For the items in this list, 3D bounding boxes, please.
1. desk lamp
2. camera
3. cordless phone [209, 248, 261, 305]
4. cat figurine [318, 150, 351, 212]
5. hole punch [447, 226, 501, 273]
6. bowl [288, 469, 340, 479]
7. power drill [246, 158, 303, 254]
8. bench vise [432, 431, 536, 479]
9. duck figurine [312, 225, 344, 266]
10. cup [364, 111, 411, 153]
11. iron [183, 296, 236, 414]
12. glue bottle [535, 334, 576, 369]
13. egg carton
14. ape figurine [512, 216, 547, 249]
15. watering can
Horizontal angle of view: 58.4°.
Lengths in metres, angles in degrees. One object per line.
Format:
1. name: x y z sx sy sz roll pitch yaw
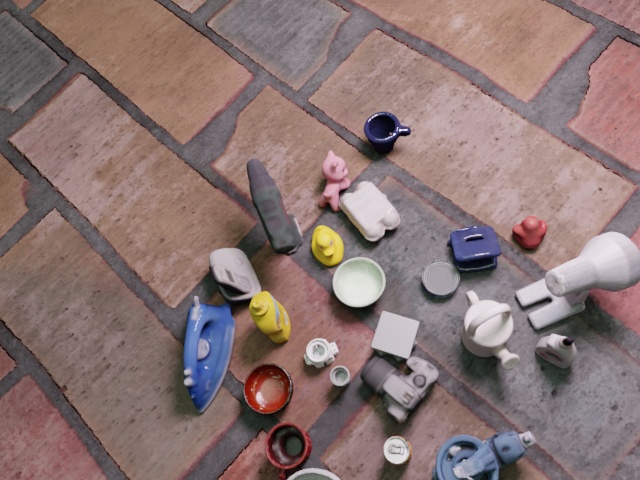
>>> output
1. desk lamp: 0.533 0.088 1.188 0.203 0.214 0.118 -25 66 0
2. camera: 0.165 0.301 1.234 0.136 0.101 0.143 36 79 21
3. cordless phone: -0.218 0.070 1.352 0.094 0.185 0.147 -30 66 -2
4. cat figurine: 0.032 -0.153 1.430 0.067 0.118 0.128 13 72 16
5. hole punch: 0.353 0.013 1.318 0.108 0.091 0.101 -9 67 7
6. bowl: -0.007 0.560 1.178 0.167 0.075 0.167 -4 68 9
7. power drill: -0.107 -0.059 1.369 0.075 0.209 0.229 -23 66 1
8. bench vise: 0.308 0.412 1.098 0.207 0.220 0.121 -42 67 -7
9. duck figurine: 0.013 0.005 1.388 0.077 0.086 0.104 -23 66 1
10. cup: 0.175 -0.265 1.460 0.117 0.095 0.092 6 70 13
11. iron: -0.276 0.258 1.312 0.118 0.142 0.258 0 69 11
12. glue bottle: 0.489 0.219 1.166 0.078 0.173 0.037 27 76 20
13. egg carton: 0.123 -0.071 1.407 0.107 0.069 0.150 -37 67 -5
14. ape figurine: 0.481 -0.025 1.309 0.077 0.092 0.076 7 70 14
15. watering can: 0.356 0.183 1.194 0.172 0.194 0.101 41 81 22
